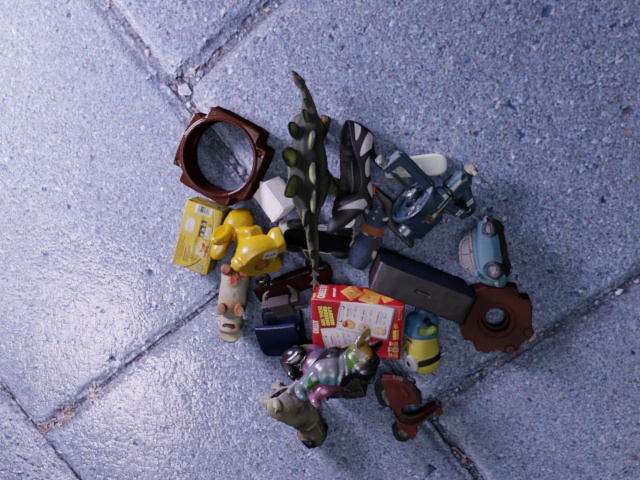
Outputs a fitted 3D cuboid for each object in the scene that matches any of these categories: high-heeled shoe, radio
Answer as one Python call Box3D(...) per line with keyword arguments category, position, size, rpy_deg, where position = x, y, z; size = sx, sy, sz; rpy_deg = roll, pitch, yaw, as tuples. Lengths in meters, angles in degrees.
Box3D(category="high-heeled shoe", position=(0.054, -0.143, 1.180), size=(0.145, 0.086, 0.249), rpy_deg=(46, 64, -23))
Box3D(category="radio", position=(0.224, 0.099, 1.207), size=(0.230, 0.131, 0.073), rpy_deg=(22, 105, -4))

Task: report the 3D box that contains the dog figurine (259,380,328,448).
Box3D(category="dog figurine", position=(-0.052, 0.446, 1.331), size=(0.121, 0.172, 0.190), rpy_deg=(-27, 89, 25))

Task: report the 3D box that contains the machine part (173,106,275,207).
Box3D(category="machine part", position=(-0.226, -0.195, 1.262), size=(0.201, 0.087, 0.201), rpy_deg=(29, 104, 3))

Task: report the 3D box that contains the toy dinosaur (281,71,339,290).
Box3D(category="toy dinosaur", position=(-0.025, -0.133, 1.182), size=(0.105, 0.198, 0.470), rpy_deg=(-6, 99, 15))

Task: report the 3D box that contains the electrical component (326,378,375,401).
Box3D(category="electrical component", position=(0.066, 0.333, 1.339), size=(0.134, 0.058, 0.114), rpy_deg=(-14, 101, 13))

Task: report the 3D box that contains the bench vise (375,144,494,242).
Box3D(category="bench vise", position=(0.222, -0.115, 1.157), size=(0.223, 0.129, 0.240), rpy_deg=(-40, 115, 22))

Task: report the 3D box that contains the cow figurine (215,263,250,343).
Box3D(category="cow figurine", position=(-0.217, 0.156, 1.328), size=(0.085, 0.127, 0.194), rpy_deg=(6, 87, -4))

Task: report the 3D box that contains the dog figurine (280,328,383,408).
Box3D(category="dog figurine", position=(0.035, 0.272, 1.237), size=(0.219, 0.192, 0.108), rpy_deg=(-38, 133, 0))

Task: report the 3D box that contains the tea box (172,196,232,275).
Box3D(category="tea box", position=(-0.291, -0.011, 1.322), size=(0.098, 0.068, 0.169), rpy_deg=(21, 106, 6))

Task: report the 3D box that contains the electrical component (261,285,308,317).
Box3D(category="electrical component", position=(-0.089, 0.147, 1.290), size=(0.102, 0.078, 0.045), rpy_deg=(-17, 55, 16))

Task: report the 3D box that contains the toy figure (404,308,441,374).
Box3D(category="toy figure", position=(0.244, 0.231, 1.273), size=(0.089, 0.082, 0.180), rpy_deg=(5, 101, 12))

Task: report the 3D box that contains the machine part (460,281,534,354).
Box3D(category="machine part", position=(0.406, 0.179, 1.244), size=(0.179, 0.056, 0.179), rpy_deg=(2, 101, 11))

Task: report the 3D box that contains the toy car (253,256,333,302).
Box3D(category="toy car", position=(-0.065, 0.101, 1.314), size=(0.202, 0.053, 0.089), rpy_deg=(-21, 119, 15))

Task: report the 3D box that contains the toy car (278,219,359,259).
Box3D(category="toy car", position=(-0.003, -0.004, 1.278), size=(0.202, 0.056, 0.073), rpy_deg=(8, 107, 6))

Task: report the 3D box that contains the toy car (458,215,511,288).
Box3D(category="toy car", position=(0.361, 0.029, 1.198), size=(0.103, 0.109, 0.161), rpy_deg=(-11, 92, 30))

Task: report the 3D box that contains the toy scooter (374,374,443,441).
Box3D(category="toy scooter", position=(0.221, 0.401, 1.317), size=(0.135, 0.075, 0.183), rpy_deg=(-21, 101, 14))

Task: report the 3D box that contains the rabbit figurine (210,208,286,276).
Box3D(category="rabbit figurine", position=(-0.181, 0.001, 1.270), size=(0.162, 0.121, 0.173), rpy_deg=(-18, 60, -19))

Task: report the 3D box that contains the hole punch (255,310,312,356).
Box3D(category="hole punch", position=(-0.096, 0.238, 1.334), size=(0.142, 0.092, 0.115), rpy_deg=(-8, 104, 8))

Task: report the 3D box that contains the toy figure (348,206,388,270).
Box3D(category="toy figure", position=(0.109, -0.008, 1.220), size=(0.064, 0.058, 0.154), rpy_deg=(21, 105, -6))
